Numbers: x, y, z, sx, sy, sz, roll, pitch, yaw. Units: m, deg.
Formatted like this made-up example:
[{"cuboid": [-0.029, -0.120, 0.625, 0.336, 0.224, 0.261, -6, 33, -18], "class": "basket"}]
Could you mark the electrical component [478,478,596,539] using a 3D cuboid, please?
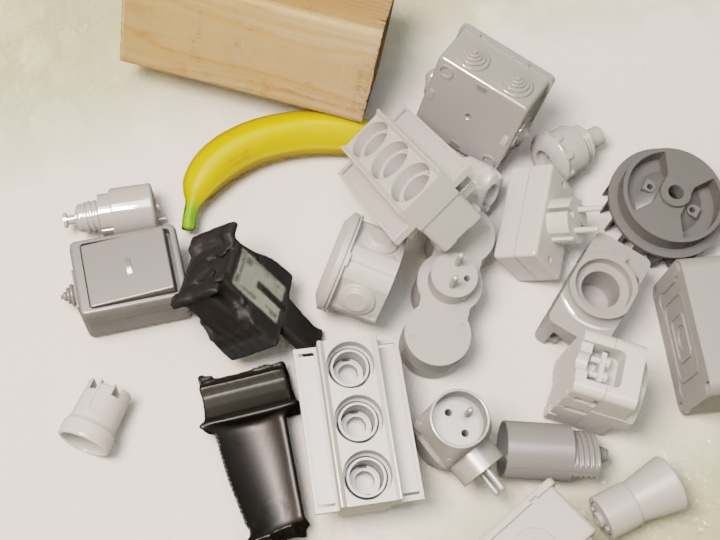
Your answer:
[{"cuboid": [0.116, 0.204, 0.754, 0.100, 0.099, 0.048, -37, 63, -17], "class": "electrical component"}]

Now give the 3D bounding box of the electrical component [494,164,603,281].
[{"cuboid": [0.157, -0.039, 0.862, 0.076, 0.047, 0.083, -3, 62, 36], "class": "electrical component"}]

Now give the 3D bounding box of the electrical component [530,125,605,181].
[{"cuboid": [0.179, -0.102, 0.910, 0.062, 0.048, 0.048, -27, 73, -22], "class": "electrical component"}]

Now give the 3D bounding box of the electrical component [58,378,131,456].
[{"cuboid": [-0.194, 0.108, 0.794, 0.040, 0.040, 0.046, 21, 62, 3], "class": "electrical component"}]

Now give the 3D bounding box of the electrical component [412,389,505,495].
[{"cuboid": [0.078, 0.132, 0.790, 0.043, 0.077, 0.079, -35, 76, -17], "class": "electrical component"}]

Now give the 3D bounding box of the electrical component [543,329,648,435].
[{"cuboid": [0.180, 0.087, 0.810, 0.056, 0.089, 0.050, 17, 68, 1], "class": "electrical component"}]

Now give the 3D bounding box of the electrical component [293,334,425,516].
[{"cuboid": [-0.003, 0.117, 0.795, 0.079, 0.063, 0.121, -6, 69, -8], "class": "electrical component"}]

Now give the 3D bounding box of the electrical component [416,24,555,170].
[{"cuboid": [0.100, -0.139, 0.888, 0.100, 0.099, 0.048, 33, 56, 8], "class": "electrical component"}]

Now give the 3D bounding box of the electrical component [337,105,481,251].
[{"cuboid": [0.040, -0.069, 0.841, 0.078, 0.063, 0.121, -45, 36, 7], "class": "electrical component"}]

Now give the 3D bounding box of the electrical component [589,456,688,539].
[{"cuboid": [0.206, 0.173, 0.806, 0.065, 0.044, 0.044, -25, 73, -9], "class": "electrical component"}]

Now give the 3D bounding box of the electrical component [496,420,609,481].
[{"cuboid": [0.147, 0.137, 0.812, 0.081, 0.043, 0.043, 4, 68, -4], "class": "electrical component"}]

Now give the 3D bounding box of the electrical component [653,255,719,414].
[{"cuboid": [0.278, 0.050, 0.841, 0.057, 0.078, 0.113, -5, 69, -5], "class": "electrical component"}]

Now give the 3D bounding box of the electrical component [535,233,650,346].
[{"cuboid": [0.186, 0.022, 0.855, 0.050, 0.055, 0.089, 31, 69, 7], "class": "electrical component"}]

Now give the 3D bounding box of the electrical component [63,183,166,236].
[{"cuboid": [-0.195, -0.045, 0.853, 0.078, 0.040, 0.040, -9, 70, -9], "class": "electrical component"}]

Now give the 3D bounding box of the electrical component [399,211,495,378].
[{"cuboid": [0.070, 0.010, 0.839, 0.052, 0.073, 0.138, 16, 68, 1], "class": "electrical component"}]

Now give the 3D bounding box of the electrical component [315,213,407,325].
[{"cuboid": [0.000, 0.000, 0.834, 0.051, 0.080, 0.080, 22, 68, -2], "class": "electrical component"}]

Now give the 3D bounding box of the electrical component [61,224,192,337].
[{"cuboid": [-0.182, 0.008, 0.822, 0.096, 0.061, 0.061, -11, 70, -10], "class": "electrical component"}]

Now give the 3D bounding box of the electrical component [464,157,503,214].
[{"cuboid": [0.083, -0.074, 0.891, 0.062, 0.043, 0.043, 31, 68, 28], "class": "electrical component"}]
